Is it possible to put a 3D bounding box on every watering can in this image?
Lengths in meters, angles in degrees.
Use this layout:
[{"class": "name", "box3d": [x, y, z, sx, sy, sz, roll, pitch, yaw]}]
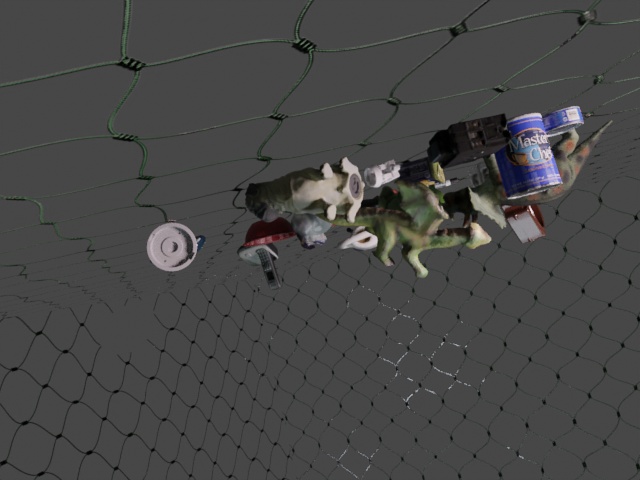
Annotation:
[{"class": "watering can", "box3d": [0.235, -0.033, 2.080, 0.347, 0.104, 0.223, -21, -6, 1]}]

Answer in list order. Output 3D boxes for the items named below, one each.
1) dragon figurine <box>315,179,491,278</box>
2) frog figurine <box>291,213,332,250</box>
[{"class": "dragon figurine", "box3d": [0.181, -0.055, 1.166, 0.410, 0.125, 0.237, 23, -42, 2]}, {"class": "frog figurine", "box3d": [0.004, -0.067, 1.332, 0.137, 0.157, 0.125, 7, 34, -48]}]
